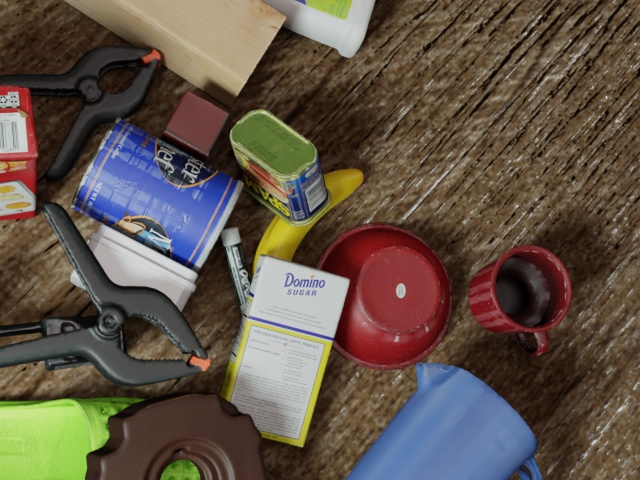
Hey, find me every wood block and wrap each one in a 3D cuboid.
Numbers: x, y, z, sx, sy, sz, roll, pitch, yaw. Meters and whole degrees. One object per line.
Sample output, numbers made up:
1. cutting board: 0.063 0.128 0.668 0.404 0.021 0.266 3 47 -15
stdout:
1. wood block: -0.151 -0.240 1.107 0.206 0.090 0.090 32 73 -7

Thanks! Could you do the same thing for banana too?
1. banana: -0.022 -0.005 1.126 0.069 0.037 0.197 36 73 -29

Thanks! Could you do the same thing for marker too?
1. marker: -0.079 0.047 1.093 0.020 0.020 0.121 -16 98 -17

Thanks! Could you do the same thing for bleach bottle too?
1. bleach bottle: -0.065 -0.286 1.155 0.250 0.068 0.102 18 75 -9

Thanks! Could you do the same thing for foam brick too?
1. foam brick: -0.131 -0.109 1.094 0.053 0.078 0.051 29 72 -10

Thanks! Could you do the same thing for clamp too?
1. clamp: -0.197 0.066 0.986 0.209 0.036 0.164 18 78 -12
2. clamp: -0.245 -0.154 1.092 0.171 0.039 0.120 -41 96 -15

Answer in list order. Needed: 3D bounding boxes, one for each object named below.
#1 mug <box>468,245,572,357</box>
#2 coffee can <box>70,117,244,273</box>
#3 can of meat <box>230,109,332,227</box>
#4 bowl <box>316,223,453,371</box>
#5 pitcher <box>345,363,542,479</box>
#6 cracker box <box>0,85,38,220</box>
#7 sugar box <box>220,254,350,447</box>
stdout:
1. mug: 0.215 0.069 1.148 0.093 0.082 0.117 -19 84 -18
2. coffee can: -0.161 -0.044 1.059 0.140 0.103 0.102 28 74 -8
3. can of meat: -0.041 -0.074 1.086 0.102 0.084 0.057 38 70 27
4. bowl: 0.075 0.056 1.128 0.162 0.055 0.162 3 79 -15
5. pitcher: 0.101 0.256 1.061 0.149 0.145 0.242 33 72 35
6. cracker box: -0.340 -0.070 0.958 0.164 0.214 0.072 -5 79 -16
7. sugar box: -0.039 0.110 1.074 0.093 0.048 0.176 17 87 -12
